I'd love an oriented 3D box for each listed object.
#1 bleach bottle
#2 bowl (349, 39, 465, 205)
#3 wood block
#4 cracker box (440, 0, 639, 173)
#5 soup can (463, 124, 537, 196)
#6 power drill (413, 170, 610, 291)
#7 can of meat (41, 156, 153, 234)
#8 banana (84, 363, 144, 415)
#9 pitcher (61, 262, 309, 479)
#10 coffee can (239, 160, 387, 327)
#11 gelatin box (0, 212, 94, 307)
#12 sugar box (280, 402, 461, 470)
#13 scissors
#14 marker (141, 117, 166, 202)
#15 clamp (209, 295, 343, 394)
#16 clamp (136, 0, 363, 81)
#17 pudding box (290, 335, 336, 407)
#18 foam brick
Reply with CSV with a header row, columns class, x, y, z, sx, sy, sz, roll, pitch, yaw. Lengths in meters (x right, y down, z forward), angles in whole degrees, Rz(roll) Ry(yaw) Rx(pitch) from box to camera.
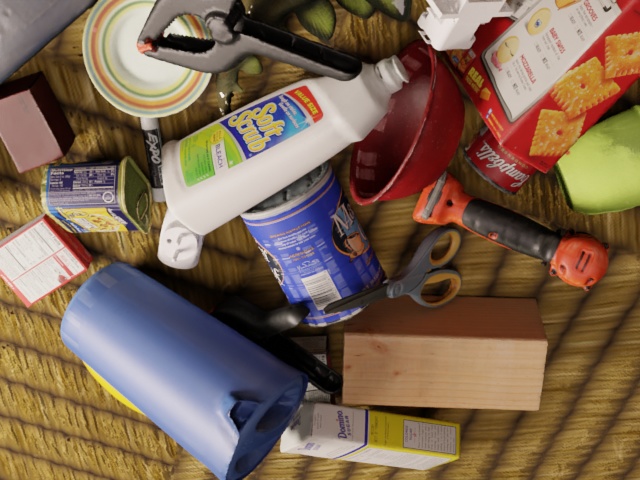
class,x,y,z,sx,sy,sz,roll,pitch,yaw
bleach bottle,-0.032,-0.103,0.996,0.251,0.102,0.068,-29,138,21
bowl,0.087,-0.100,0.983,0.055,0.162,0.162,20,117,-18
wood block,0.127,0.117,1.129,0.206,0.091,0.090,1,118,1
cracker box,0.218,-0.189,0.921,0.072,0.164,0.214,26,117,-33
soup can,0.195,-0.102,1.025,0.068,0.068,0.102,34,113,-14
power drill,0.189,-0.010,1.039,0.188,0.184,0.057,23,93,9
can of meat,-0.220,-0.042,1.059,0.084,0.102,0.057,-2,73,6
banana,-0.207,0.152,1.195,0.197,0.037,0.069,34,96,-16
pitcher,-0.140,0.131,1.094,0.243,0.144,0.149,34,128,18
coffee can,-0.007,0.001,1.068,0.103,0.103,0.140,-22,115,13
gelatin box,-0.297,0.019,1.131,0.089,0.030,0.073,-31,111,17
sugar box,0.054,0.215,1.165,0.176,0.048,0.093,14,155,-19
scissors,0.082,0.029,1.061,0.201,0.016,0.096,5,103,-48
marker,-0.167,-0.096,1.071,0.020,0.020,0.121,-3,118,4
clamp,-0.050,0.105,1.111,0.172,0.039,0.120,8,131,48
clamp,-0.080,-0.201,0.925,0.210,0.036,0.164,0,133,30
pudding box,-0.041,0.154,1.185,0.113,0.039,0.090,-4,117,3
foam brick,-0.284,-0.116,1.048,0.053,0.051,0.078,-17,116,10
